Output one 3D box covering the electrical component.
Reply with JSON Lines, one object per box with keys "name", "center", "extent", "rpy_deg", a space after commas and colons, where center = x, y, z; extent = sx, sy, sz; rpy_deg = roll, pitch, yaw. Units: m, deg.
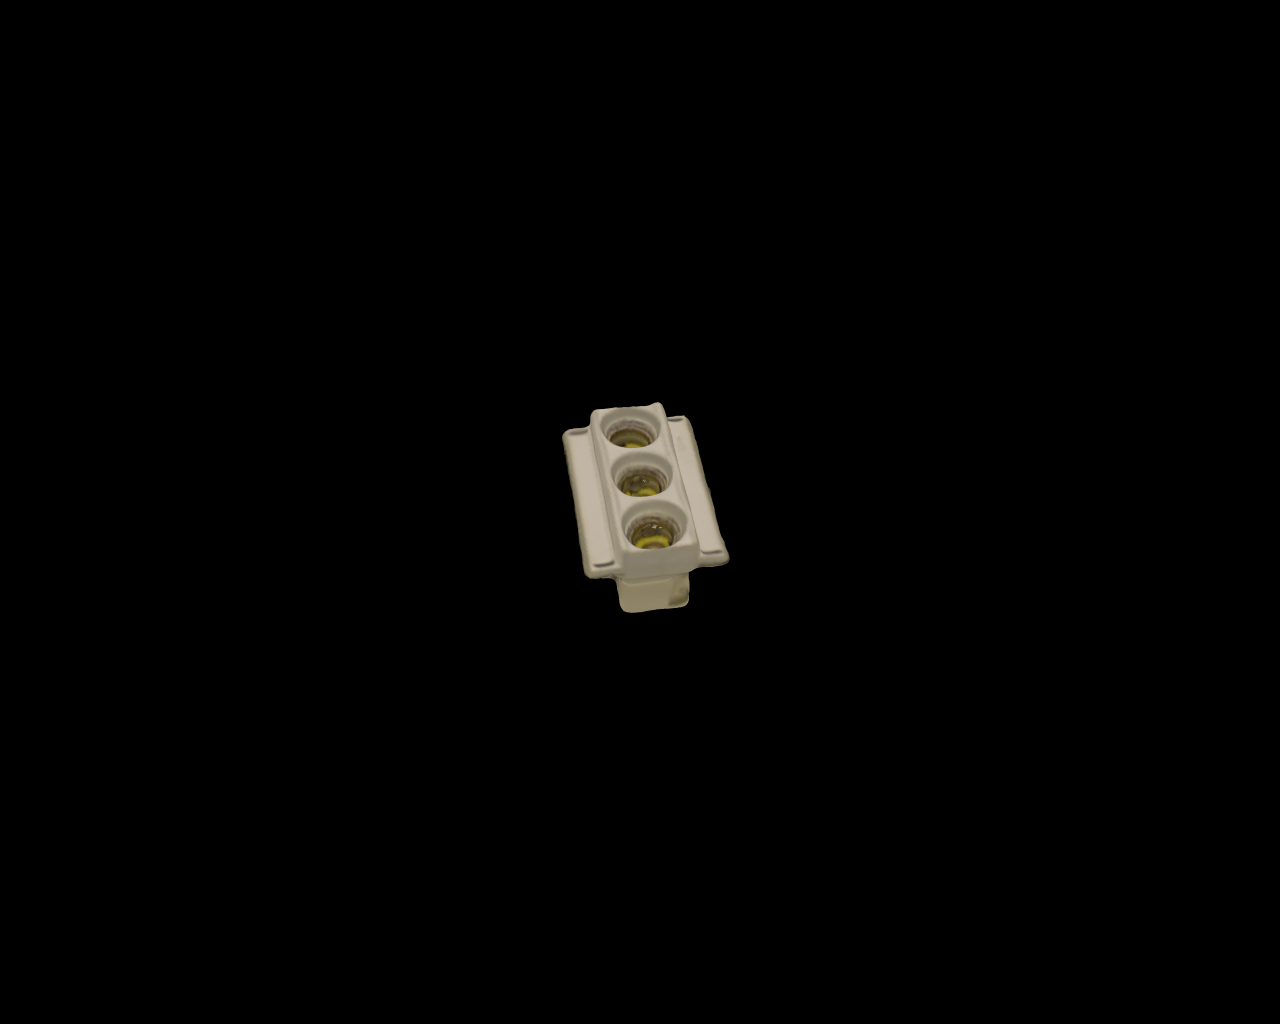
{"name": "electrical component", "center": [0.001, -0.003, 0.650], "extent": [0.079, 0.121, 0.063], "rpy_deg": [-7, -43, -7]}
